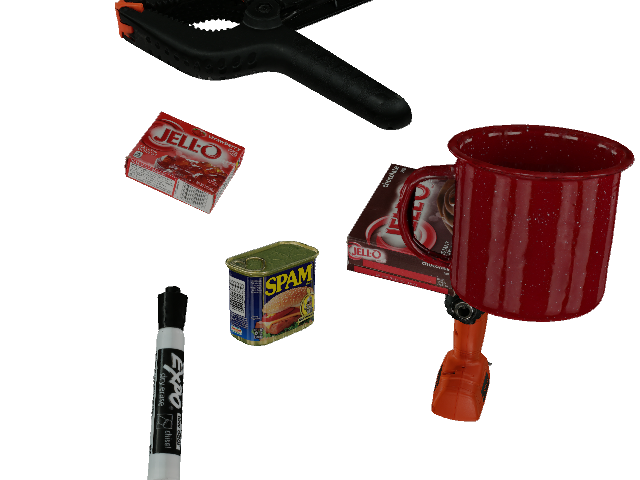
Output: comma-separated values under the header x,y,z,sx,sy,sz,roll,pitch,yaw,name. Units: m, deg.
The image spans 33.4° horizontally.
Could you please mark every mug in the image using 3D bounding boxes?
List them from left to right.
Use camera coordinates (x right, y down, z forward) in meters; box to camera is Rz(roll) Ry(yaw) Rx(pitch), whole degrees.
x,y,z,sx,sy,sz,roll,pitch,yaw,name
0.098,-0.010,0.556,0.117,0.081,0.093,2,21,3,mug

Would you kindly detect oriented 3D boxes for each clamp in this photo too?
x,y,z,sx,sy,sz,roll,pitch,yaw,name
-0.032,-0.135,0.711,0.210,0.164,0.036,-1,-40,-2,clamp

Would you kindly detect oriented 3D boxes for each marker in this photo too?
x,y,z,sx,sy,sz,roll,pitch,yaw,name
-0.092,0.085,0.645,0.020,0.121,0.020,0,-23,0,marker

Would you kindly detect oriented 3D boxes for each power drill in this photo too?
x,y,z,sx,sy,sz,roll,pitch,yaw,name
0.153,0.090,1.104,0.057,0.188,0.184,11,27,13,power drill

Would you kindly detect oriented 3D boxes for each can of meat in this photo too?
x,y,z,sx,sy,sz,roll,pitch,yaw,name
-0.050,0.055,1.125,0.058,0.084,0.101,18,26,40,can of meat

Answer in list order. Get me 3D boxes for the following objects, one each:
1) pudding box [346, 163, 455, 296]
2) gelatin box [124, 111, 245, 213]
x,y,z,sx,sy,sz,roll,pitch,yaw,name
0.080,-0.011,0.851,0.090,0.039,0.113,14,38,16,pudding box
-0.125,-0.073,0.983,0.089,0.030,0.073,24,46,3,gelatin box
